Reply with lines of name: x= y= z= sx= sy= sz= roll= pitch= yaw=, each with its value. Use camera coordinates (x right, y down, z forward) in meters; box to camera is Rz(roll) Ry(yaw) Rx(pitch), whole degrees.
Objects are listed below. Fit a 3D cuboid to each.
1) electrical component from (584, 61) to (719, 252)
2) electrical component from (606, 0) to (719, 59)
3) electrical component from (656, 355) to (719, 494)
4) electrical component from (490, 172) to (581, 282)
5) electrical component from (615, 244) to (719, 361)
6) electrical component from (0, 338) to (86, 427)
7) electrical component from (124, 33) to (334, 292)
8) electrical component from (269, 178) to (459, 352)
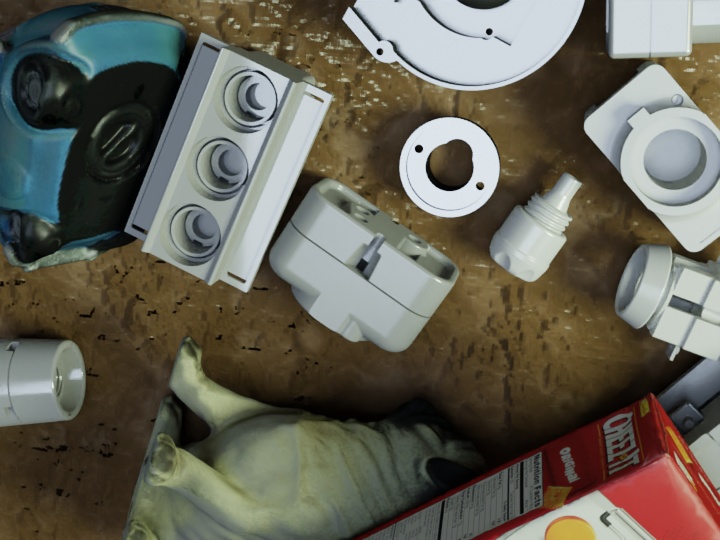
electrical component: x=0.163 y=-0.060 z=0.561 sx=0.050 sy=0.055 sz=0.089 roll=-41 pitch=93 yaw=17
electrical component: x=0.163 y=-0.132 z=0.539 sx=0.077 sy=0.065 sz=0.047 roll=0 pitch=103 yaw=12
electrical component: x=0.196 y=0.098 z=0.588 sx=0.079 sy=0.063 sz=0.121 roll=45 pitch=107 yaw=-1
electrical component: x=0.100 y=-0.026 z=0.594 sx=0.035 sy=0.035 sz=0.061 roll=34 pitch=105 yaw=2
electrical component: x=0.173 y=0.015 z=0.583 sx=0.055 sy=0.048 sz=0.066 roll=20 pitch=107 yaw=-1
electrical component: x=-0.202 y=0.069 z=0.669 sx=0.047 sy=0.055 sz=0.055 roll=-3 pitch=103 yaw=9
electrical component: x=-0.071 y=-0.061 z=0.606 sx=0.079 sy=0.063 sz=0.121 roll=26 pitch=107 yaw=4
electrical component: x=0.000 y=0.000 z=0.610 sx=0.095 sy=0.053 sz=0.059 roll=35 pitch=107 yaw=2
